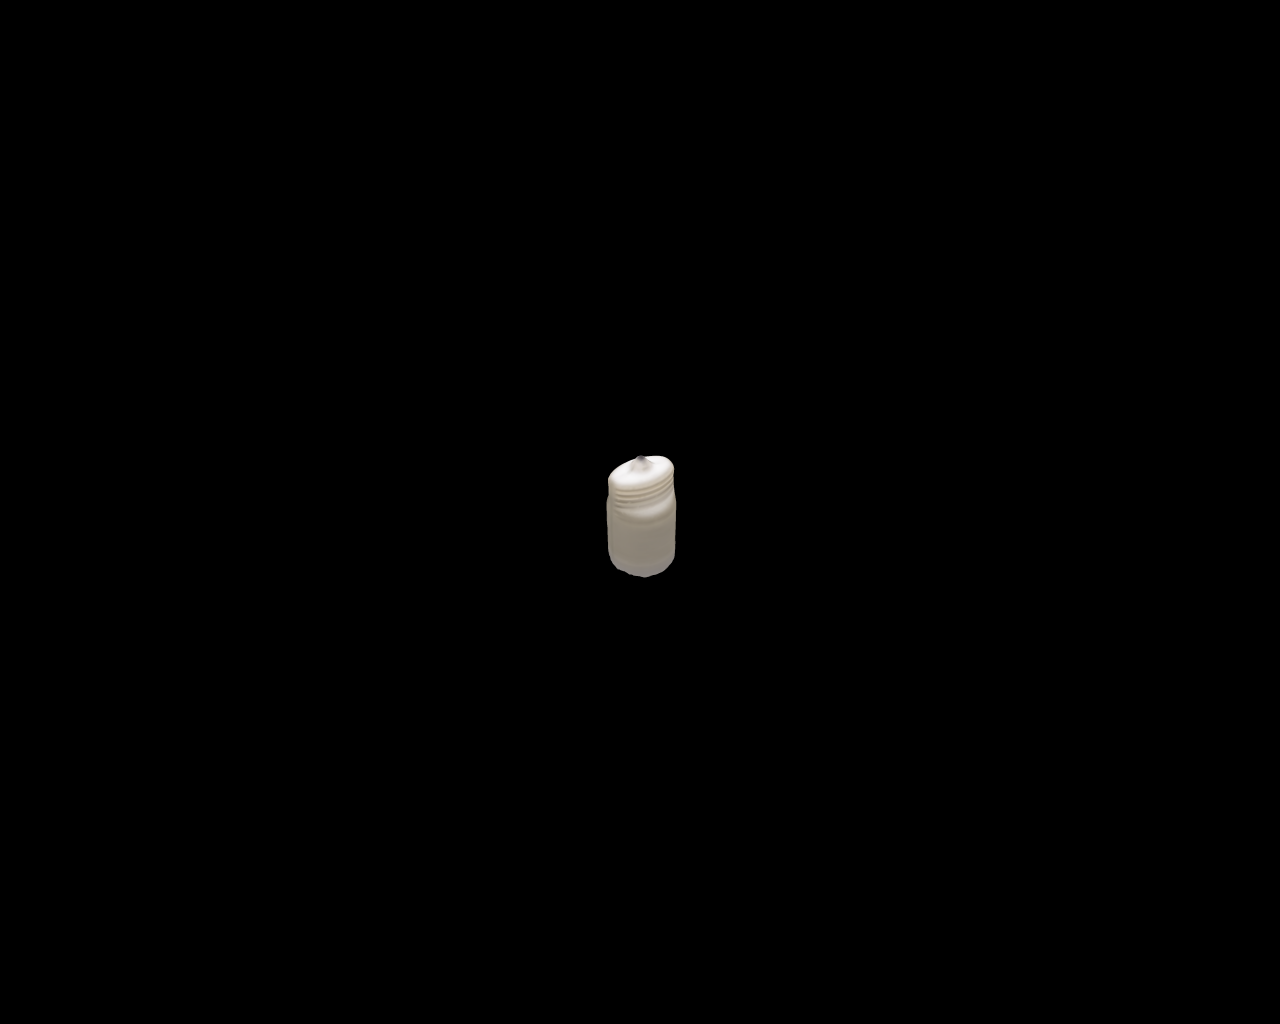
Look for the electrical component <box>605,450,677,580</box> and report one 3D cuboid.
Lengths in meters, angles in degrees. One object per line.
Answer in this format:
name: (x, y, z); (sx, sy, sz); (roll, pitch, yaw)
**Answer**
electrical component: (0.001, -0.003, 0.650); (0.043, 0.080, 0.043); (0, 41, 0)
